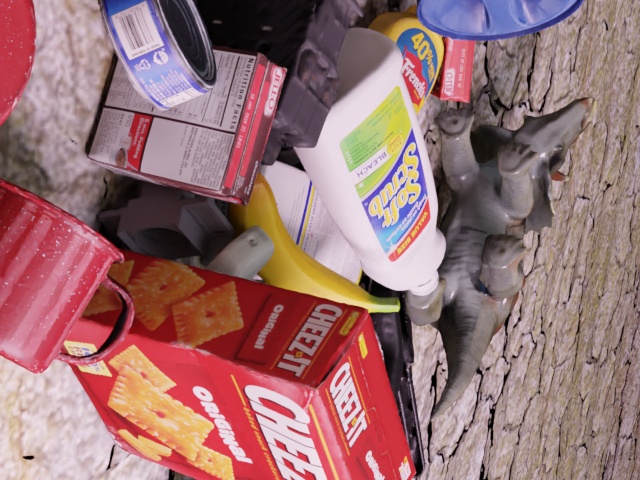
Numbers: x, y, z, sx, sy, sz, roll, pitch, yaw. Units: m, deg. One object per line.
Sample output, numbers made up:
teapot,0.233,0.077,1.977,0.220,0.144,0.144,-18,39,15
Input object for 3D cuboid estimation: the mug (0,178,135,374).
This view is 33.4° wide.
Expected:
mug,-0.161,0.028,0.602,0.117,0.093,0.081,34,75,-22

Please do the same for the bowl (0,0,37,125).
bowl,-0.196,-0.104,0.537,0.161,0.055,0.162,-30,127,-51

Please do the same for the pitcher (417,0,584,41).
pitcher,0.135,-0.294,0.890,0.144,0.149,0.243,17,65,-52

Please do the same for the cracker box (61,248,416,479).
cracker box,-0.059,0.097,0.683,0.072,0.214,0.164,-54,143,-34

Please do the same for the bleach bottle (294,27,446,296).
bleach bottle,0.053,-0.044,0.859,0.102,0.068,0.250,-43,136,-12

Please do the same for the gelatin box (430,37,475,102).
gelatin box,0.123,-0.172,1.013,0.089,0.030,0.073,-101,-164,-76

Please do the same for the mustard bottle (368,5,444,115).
mustard bottle,0.061,-0.142,0.937,0.191,0.058,0.096,-59,141,-27

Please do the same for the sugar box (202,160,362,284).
sugar box,-0.020,-0.009,0.872,0.176,0.048,0.093,17,87,-55

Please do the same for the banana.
banana,-0.018,0.010,0.782,0.197,0.070,0.037,40,32,-44

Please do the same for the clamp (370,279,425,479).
clamp,0.066,0.106,0.987,0.164,0.036,0.210,50,36,-66

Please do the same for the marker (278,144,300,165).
marker,-0.036,-0.111,0.829,0.020,0.020,0.121,-51,141,-36

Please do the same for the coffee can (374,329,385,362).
coffee can,-0.027,0.113,0.851,0.140,0.103,0.103,-23,121,-53

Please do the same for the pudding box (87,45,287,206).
pudding box,-0.085,-0.078,0.671,0.039,0.114,0.090,22,83,-62

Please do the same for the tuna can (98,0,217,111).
tuna can,-0.092,-0.119,0.610,0.086,0.034,0.086,-21,90,-78
